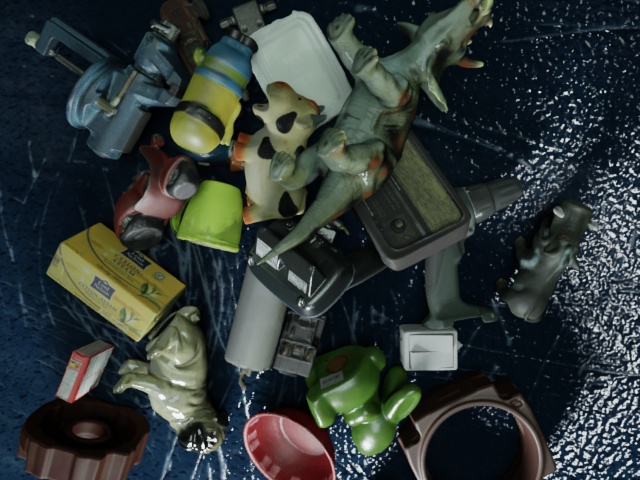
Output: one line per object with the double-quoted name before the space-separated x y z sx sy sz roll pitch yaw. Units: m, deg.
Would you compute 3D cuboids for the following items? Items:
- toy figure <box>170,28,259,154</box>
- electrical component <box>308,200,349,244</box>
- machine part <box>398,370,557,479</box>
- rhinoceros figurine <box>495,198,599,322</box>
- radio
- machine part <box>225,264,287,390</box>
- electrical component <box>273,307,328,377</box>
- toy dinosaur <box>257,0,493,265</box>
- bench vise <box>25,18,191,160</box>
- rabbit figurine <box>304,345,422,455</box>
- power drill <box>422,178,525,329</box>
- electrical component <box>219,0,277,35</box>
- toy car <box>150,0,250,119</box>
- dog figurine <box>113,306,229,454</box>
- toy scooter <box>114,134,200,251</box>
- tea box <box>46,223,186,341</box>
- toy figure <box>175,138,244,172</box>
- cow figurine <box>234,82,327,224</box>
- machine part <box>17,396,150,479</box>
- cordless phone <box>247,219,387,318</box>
"toy figure" -0.149 -0.207 0.747 0.082 0.089 0.180 28 94 14
"electrical component" -0.003 -0.002 0.833 0.078 0.045 0.102 29 92 -3
"machine part" 0.238 0.322 0.828 0.201 0.087 0.201 -26 94 1
"rhinoceros figurine" 0.336 0.028 0.801 0.073 0.112 0.190 25 101 1
"radio" 0.101 -0.077 0.776 0.131 0.073 0.230 -31 68 2
"machine part" -0.090 0.108 0.823 0.079 0.079 0.243 14 94 0
"electrical component" -0.027 0.134 0.796 0.058 0.115 0.134 16 113 1
"toy dinosaur" 0.063 -0.136 0.692 0.192 0.131 0.404 20 103 -42
"bench vise" -0.311 -0.247 0.775 0.241 0.129 0.223 35 113 1
"rabbit figurine" 0.070 0.246 0.828 0.159 0.121 0.170 -28 111 -4
"power drill" 0.214 0.024 0.817 0.232 0.086 0.207 -12 97 2
"electrical component" -0.106 -0.331 0.828 0.094 0.021 0.063 -22 93 0
"toy car" -0.182 -0.273 0.818 0.089 0.053 0.202 -26 91 -1
"dog figurine" -0.193 0.217 0.829 0.190 0.121 0.172 42 96 -16
"toy scooter" -0.251 -0.080 0.803 0.184 0.075 0.135 -43 56 26
"tea box" -0.302 0.060 0.804 0.169 0.098 0.068 36 115 -3
"toy figure" -0.142 -0.139 0.821 0.154 0.064 0.058 15 55 -5
"cow figurine" -0.054 -0.122 0.756 0.127 0.085 0.194 -3 114 -1
"machine part" -0.344 0.293 0.789 0.179 0.179 0.056 17 95 -1
"cordless phone" 0.004 0.020 0.767 0.147 0.184 0.088 36 127 30
